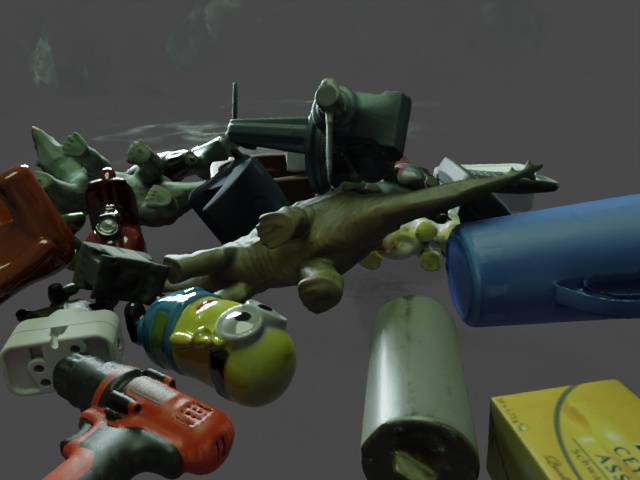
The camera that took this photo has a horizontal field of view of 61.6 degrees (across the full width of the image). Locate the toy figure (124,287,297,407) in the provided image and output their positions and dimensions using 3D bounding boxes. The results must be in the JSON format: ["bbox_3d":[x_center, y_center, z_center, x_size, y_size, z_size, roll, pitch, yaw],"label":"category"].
[{"bbox_3d":[-0.099,0.091,0.485,0.180,0.089,0.082,2,34,36],"label":"toy figure"}]

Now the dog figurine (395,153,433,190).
[{"bbox_3d":[0.094,-0.109,0.933,0.192,0.108,0.219,2,24,3],"label":"dog figurine"}]

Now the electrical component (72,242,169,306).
[{"bbox_3d":[-0.221,0.033,0.578,0.075,0.047,0.119,15,2,-36],"label":"electrical component"}]

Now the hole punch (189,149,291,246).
[{"bbox_3d":[-0.103,-0.043,0.743,0.116,0.142,0.092,-39,29,-6],"label":"hole punch"}]

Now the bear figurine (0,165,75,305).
[{"bbox_3d":[-0.358,0.032,0.547,0.120,0.131,0.196,-15,23,44],"label":"bear figurine"}]

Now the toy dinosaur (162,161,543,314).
[{"bbox_3d":[-0.001,-0.002,0.591,0.472,0.105,0.198,-13,12,25],"label":"toy dinosaur"}]

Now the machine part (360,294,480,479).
[{"bbox_3d":[0.074,0.112,0.413,0.079,0.079,0.243,0,21,7],"label":"machine part"}]

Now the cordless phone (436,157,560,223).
[{"bbox_3d":[0.271,-0.068,0.781,0.184,0.088,0.147,0,20,-4],"label":"cordless phone"}]

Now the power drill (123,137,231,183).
[{"bbox_3d":[-0.254,-0.136,1.015,0.232,0.086,0.207,-14,16,35],"label":"power drill"}]

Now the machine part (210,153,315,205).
[{"bbox_3d":[-0.085,-0.088,0.927,0.201,0.087,0.202,-6,20,-10],"label":"machine part"}]

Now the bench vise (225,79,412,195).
[{"bbox_3d":[-0.013,-0.120,0.629,0.241,0.128,0.223,7,3,19],"label":"bench vise"}]

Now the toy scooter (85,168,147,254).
[{"bbox_3d":[-0.269,-0.018,0.702,0.075,0.135,0.184,-8,23,-16],"label":"toy scooter"}]

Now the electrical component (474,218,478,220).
[{"bbox_3d":[0.236,-0.015,0.789,0.094,0.021,0.063,-1,21,7],"label":"electrical component"}]

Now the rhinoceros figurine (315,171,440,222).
[{"bbox_3d":[0.088,-0.056,0.800,0.190,0.112,0.073,14,52,6],"label":"rhinoceros figurine"}]

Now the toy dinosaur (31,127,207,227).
[{"bbox_3d":[-0.310,-0.077,0.874,0.405,0.131,0.192,15,-12,5],"label":"toy dinosaur"}]

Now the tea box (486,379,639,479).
[{"bbox_3d":[0.174,0.157,0.298,0.098,0.068,0.170,-7,21,-9],"label":"tea box"}]

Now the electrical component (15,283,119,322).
[{"bbox_3d":[-0.264,0.075,0.575,0.102,0.045,0.078,10,11,35],"label":"electrical component"}]

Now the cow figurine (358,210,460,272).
[{"bbox_3d":[0.134,-0.004,0.719,0.167,0.068,0.098,0,16,5],"label":"cow figurine"}]

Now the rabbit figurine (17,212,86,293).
[{"bbox_3d":[-0.392,-0.010,0.714,0.159,0.121,0.170,2,24,-3],"label":"rabbit figurine"}]
